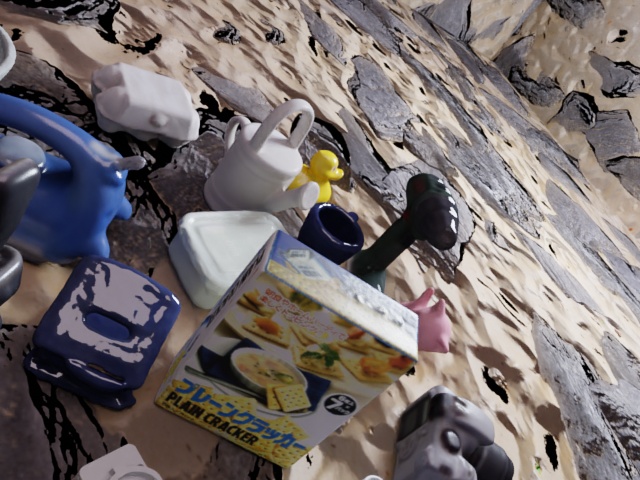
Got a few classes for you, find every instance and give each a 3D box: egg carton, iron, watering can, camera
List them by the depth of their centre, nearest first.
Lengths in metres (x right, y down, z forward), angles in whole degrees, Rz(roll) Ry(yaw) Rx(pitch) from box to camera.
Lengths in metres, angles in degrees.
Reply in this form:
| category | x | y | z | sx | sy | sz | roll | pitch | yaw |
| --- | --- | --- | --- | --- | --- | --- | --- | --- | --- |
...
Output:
| category | x | y | z | sx | sy | sz | roll | pitch | yaw |
| --- | --- | --- | --- | --- | --- | --- | --- | --- | --- |
| iron | -0.305 | -0.085 | 0.563 | 0.259 | 0.141 | 0.118 | 28 | 34 | -20 |
| camera | 0.171 | 0.261 | 0.689 | 0.137 | 0.100 | 0.143 | 37 | 32 | -7 |
| watering can | -0.068 | -0.110 | 0.792 | 0.173 | 0.193 | 0.101 | 41 | 32 | -1 |
| egg carton | -0.247 | -0.189 | 0.815 | 0.151 | 0.069 | 0.107 | 8 | 45 | -42 |

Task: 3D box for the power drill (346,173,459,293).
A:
| category | x | y | z | sx | sy | sz | roll | pitch | yaw |
| --- | --- | --- | --- | --- | --- | --- | --- | --- | --- |
| power drill | 0.126 | -0.001 | 0.854 | 0.076 | 0.208 | 0.229 | 33 | 33 | -12 |

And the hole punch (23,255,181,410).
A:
| category | x | y | z | sx | sy | sz | roll | pitch | yaw |
| --- | --- | --- | --- | --- | --- | --- | --- | --- | --- |
| hole punch | -0.194 | 0.084 | 0.524 | 0.109 | 0.091 | 0.101 | 30 | 34 | -17 |

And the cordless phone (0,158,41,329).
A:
| category | x | y | z | sx | sy | sz | roll | pitch | yaw |
| --- | --- | --- | --- | --- | --- | --- | --- | --- | --- |
| cordless phone | -0.283 | 0.019 | 0.420 | 0.094 | 0.184 | 0.147 | 36 | 32 | -8 |

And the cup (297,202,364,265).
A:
| category | x | y | z | sx | sy | sz | roll | pitch | yaw |
| --- | --- | --- | --- | --- | --- | --- | --- | --- | --- |
| cup | 0.008 | 0.003 | 0.830 | 0.091 | 0.094 | 0.118 | 45 | 32 | 5 |

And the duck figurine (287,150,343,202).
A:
| category | x | y | z | sx | sy | sz | roll | pitch | yaw |
| --- | --- | --- | --- | --- | --- | --- | --- | --- | --- |
| duck figurine | -0.010 | -0.116 | 0.963 | 0.105 | 0.086 | 0.077 | 23 | 36 | -27 |

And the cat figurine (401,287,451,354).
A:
| category | x | y | z | sx | sy | sz | roll | pitch | yaw |
| --- | --- | --- | --- | --- | --- | --- | --- | --- | --- |
| cat figurine | 0.146 | 0.119 | 0.817 | 0.067 | 0.117 | 0.128 | 34 | 33 | -12 |

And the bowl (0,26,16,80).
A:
| category | x | y | z | sx | sy | sz | roll | pitch | yaw |
| --- | --- | --- | --- | --- | --- | --- | --- | --- | --- |
| bowl | -0.436 | -0.209 | 0.634 | 0.168 | 0.074 | 0.167 | 28 | 35 | -21 |
